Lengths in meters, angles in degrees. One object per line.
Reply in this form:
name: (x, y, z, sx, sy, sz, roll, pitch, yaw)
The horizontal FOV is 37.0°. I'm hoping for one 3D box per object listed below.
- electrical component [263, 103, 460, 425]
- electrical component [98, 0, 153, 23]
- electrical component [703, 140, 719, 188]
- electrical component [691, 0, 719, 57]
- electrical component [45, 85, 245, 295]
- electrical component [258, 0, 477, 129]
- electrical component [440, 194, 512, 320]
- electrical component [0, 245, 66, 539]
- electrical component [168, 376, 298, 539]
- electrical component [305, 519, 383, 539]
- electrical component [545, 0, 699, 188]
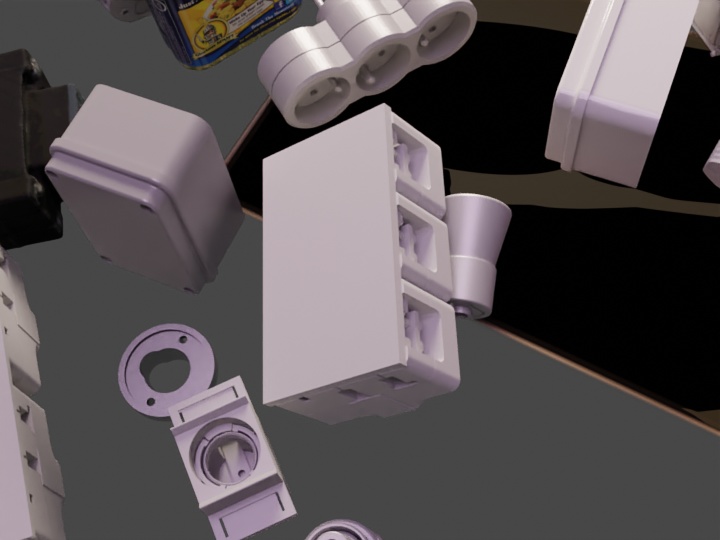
electrical component: (0.000, 0.000, 0.590, 0.089, 0.062, 0.150, -20, 59, 32)
electrical component: (-0.152, -0.209, 0.713, 0.080, 0.080, 0.051, -39, 71, -11)
electrical component: (0.230, -0.072, 0.617, 0.043, 0.043, 0.081, 28, 72, 19)
electrical component: (0.231, -0.182, 0.659, 0.061, 0.061, 0.096, -24, 64, -4)
electrical component: (-0.119, -0.042, 0.610, 0.078, 0.113, 0.057, 20, 66, 16)
electrical component: (-0.003, -0.153, 0.681, 0.138, 0.052, 0.073, -29, 65, -7)
electrical component: (0.061, -0.005, 0.610, 0.044, 0.044, 0.065, 6, 71, 10)
electrical component: (-0.234, 0.080, 0.596, 0.105, 0.060, 0.186, -18, 64, -1)
electrical component: (-0.064, 0.103, 0.561, 0.042, 0.063, 0.081, -24, 64, -3)
electrical component: (-0.010, 0.145, 0.535, 0.048, 0.062, 0.048, -3, 64, 6)
electrical component: (0.154, -0.115, 0.629, 0.057, 0.078, 0.113, 19, 69, 12)
